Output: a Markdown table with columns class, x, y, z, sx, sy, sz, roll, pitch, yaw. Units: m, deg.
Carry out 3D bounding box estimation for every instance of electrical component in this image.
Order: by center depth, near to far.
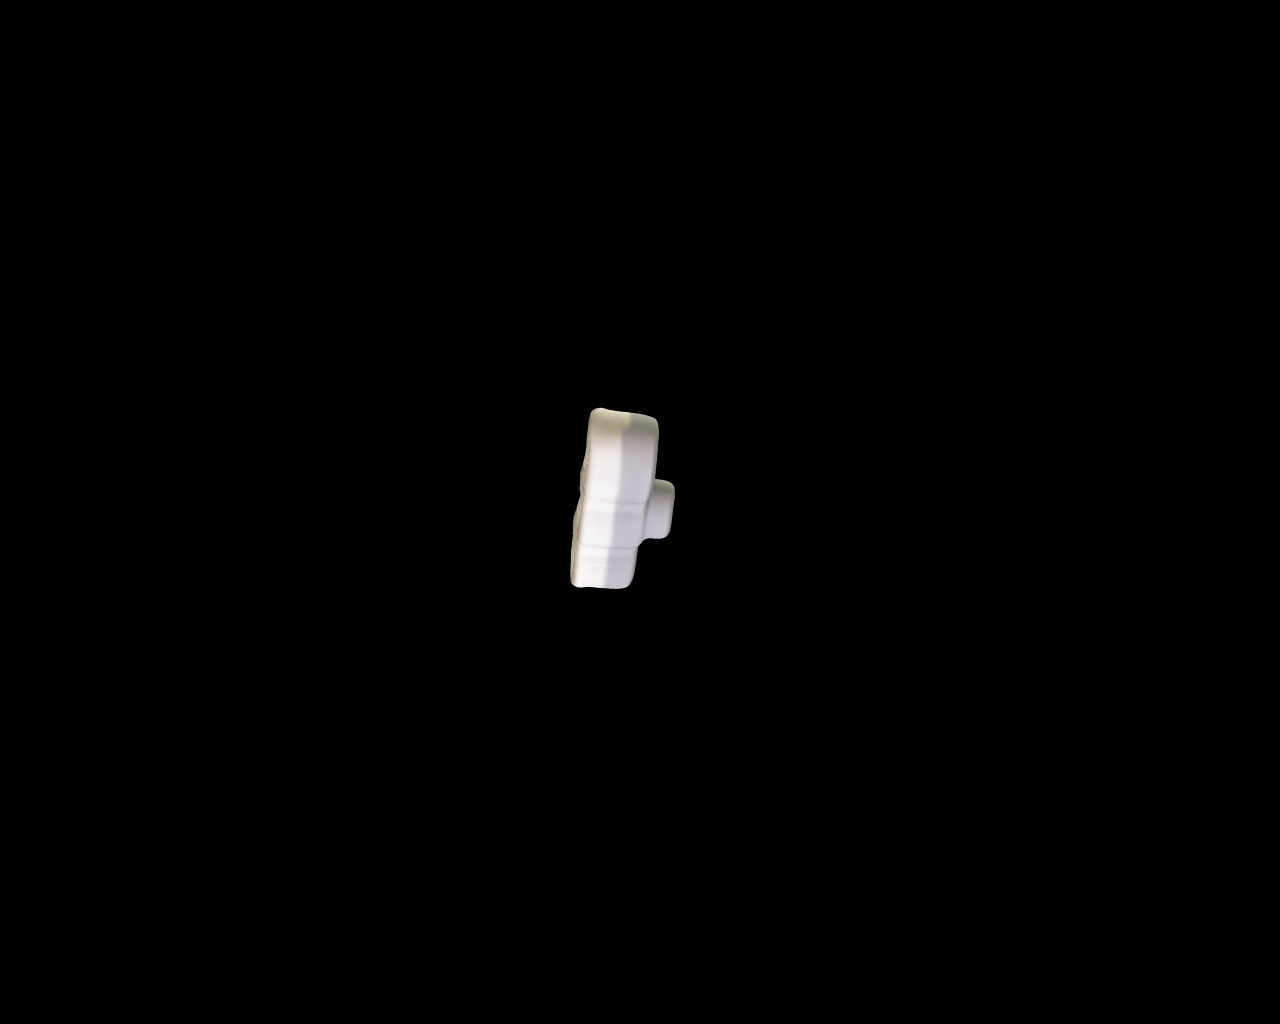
| class | x | y | z | sx | sy | sz | roll | pitch | yaw |
| --- | --- | --- | --- | --- | --- | --- | --- | --- | --- |
| electrical component | 0.001 | -0.003 | 0.650 | 0.074 | 0.052 | 0.138 | 5 | -40 | -6 |
